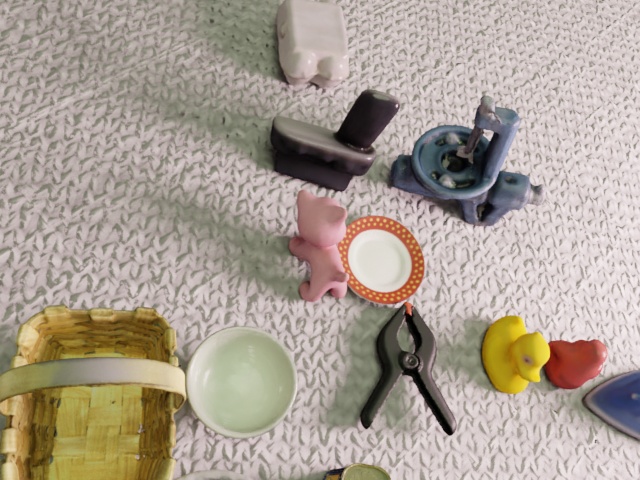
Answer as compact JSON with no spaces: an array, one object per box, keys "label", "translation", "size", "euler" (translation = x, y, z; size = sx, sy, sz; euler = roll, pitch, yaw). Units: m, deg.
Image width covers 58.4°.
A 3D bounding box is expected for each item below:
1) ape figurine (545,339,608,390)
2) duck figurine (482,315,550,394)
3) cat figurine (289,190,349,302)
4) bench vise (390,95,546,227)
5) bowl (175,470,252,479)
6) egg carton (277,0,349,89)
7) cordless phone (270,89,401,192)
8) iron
[{"label":"ape figurine","translation":[0.353,0.161,0.777],"size":[0.078,0.092,0.076],"euler":[40,62,2]},{"label":"duck figurine","translation":[0.267,0.146,0.758],"size":[0.078,0.086,0.104],"euler":[11,64,-13]},{"label":"cat figurine","translation":[0.007,0.003,0.717],"size":[0.067,0.117,0.127],"euler":[-11,71,-22]},{"label":"bench vise","translation":[0.225,-0.114,0.782],"size":[0.208,0.219,0.121],"euler":[2,67,-17]},{"label":"bowl","translation":[-0.113,0.317,0.566],"size":[0.168,0.074,0.167],"euler":[7,65,-15]},{"label":"egg carton","translation":[-0.013,-0.303,0.872],"size":[0.107,0.069,0.150],"euler":[0,67,-18]},{"label":"cordless phone","translation":[0.017,-0.152,0.750],"size":[0.148,0.185,0.094],"euler":[11,64,-13]},{"label":"iron","translation":[0.510,0.221,0.774],"size":[0.259,0.141,0.118],"euler":[8,65,-15]}]
